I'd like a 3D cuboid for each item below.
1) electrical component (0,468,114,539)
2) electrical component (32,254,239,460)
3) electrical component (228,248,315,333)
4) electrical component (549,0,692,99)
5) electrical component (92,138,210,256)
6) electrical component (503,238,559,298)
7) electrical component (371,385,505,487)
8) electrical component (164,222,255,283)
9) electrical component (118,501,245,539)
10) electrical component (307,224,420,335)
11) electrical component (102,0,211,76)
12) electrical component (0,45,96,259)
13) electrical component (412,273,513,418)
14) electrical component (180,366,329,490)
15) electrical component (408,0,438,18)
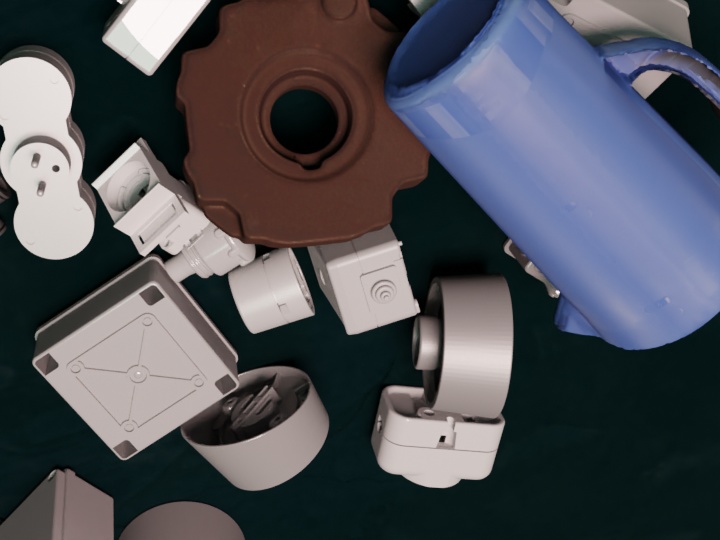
[{"bbox_3d":[-0.239,0.224,0.809,0.108,0.108,0.056,-45,117,10],"label":"electrical component"},{"bbox_3d":[-0.161,0.063,0.780,0.109,0.056,0.108,-33,116,5],"label":"electrical component"},{"bbox_3d":[-0.065,0.015,0.779,0.047,0.055,0.055,-21,116,3],"label":"electrical component"},{"bbox_3d":[0.145,-0.150,0.720,0.109,0.056,0.108,21,140,-19],"label":"electrical component"},{"bbox_3d":[-0.139,-0.045,0.728,0.042,0.081,0.064,-42,143,10],"label":"electrical component"},{"bbox_3d":[0.172,-0.022,0.811,0.100,0.048,0.099,30,105,-21],"label":"electrical component"},{"bbox_3d":[0.060,0.133,0.856,0.095,0.053,0.059,7,112,-14],"label":"electrical component"},{"bbox_3d":[-0.109,-0.014,0.762,0.062,0.048,0.048,-32,116,8],"label":"electrical component"},{"bbox_3d":[-0.143,0.248,0.864,0.108,0.060,0.108,-4,115,-9],"label":"electrical component"},{"bbox_3d":[0.000,0.000,0.760,0.061,0.096,0.061,-18,120,-3],"label":"electrical component"},{"bbox_3d":[-0.138,-0.182,0.680,0.076,0.047,0.083,36,103,-23],"label":"electrical component"},{"bbox_3d":[-0.208,-0.070,0.702,0.052,0.073,0.138,-7,115,-8],"label":"electrical component"},{"bbox_3d":[0.071,0.054,0.796,0.060,0.108,0.108,3,113,-5],"label":"electrical component"},{"bbox_3d":[-0.075,0.112,0.797,0.099,0.099,0.064,-29,122,3],"label":"electrical component"},{"bbox_3d":[0.065,-0.208,0.703,0.089,0.055,0.050,-37,115,6],"label":"electrical component"}]
